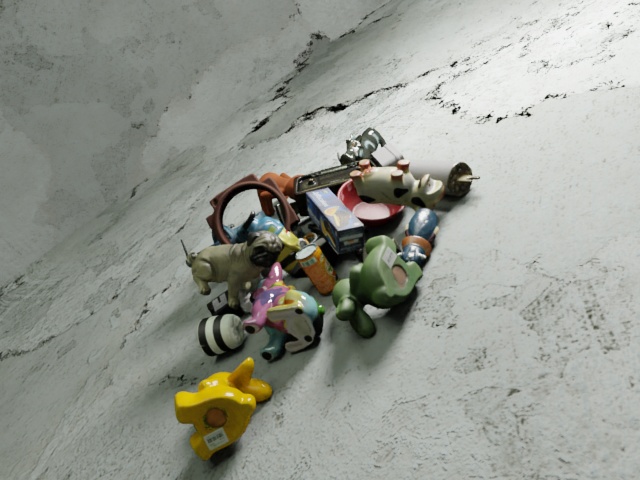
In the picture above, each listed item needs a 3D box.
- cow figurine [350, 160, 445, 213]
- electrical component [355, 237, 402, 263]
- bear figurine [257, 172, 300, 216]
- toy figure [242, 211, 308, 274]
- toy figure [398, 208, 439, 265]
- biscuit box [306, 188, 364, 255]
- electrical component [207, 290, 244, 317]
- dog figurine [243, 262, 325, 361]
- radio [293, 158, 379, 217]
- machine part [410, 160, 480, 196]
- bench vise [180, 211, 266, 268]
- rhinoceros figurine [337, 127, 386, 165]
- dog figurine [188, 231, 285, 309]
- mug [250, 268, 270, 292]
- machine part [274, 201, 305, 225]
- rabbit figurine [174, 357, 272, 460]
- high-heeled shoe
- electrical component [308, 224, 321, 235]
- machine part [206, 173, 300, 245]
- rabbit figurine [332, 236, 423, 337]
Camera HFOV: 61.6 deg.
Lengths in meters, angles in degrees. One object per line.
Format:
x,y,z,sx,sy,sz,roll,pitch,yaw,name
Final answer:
0.173,-0.107,1.170,0.195,0.127,0.085,5,44,28,cow figurine
0.124,0.030,1.127,0.102,0.045,0.078,-24,56,25,electrical component
-0.090,-0.141,1.598,0.196,0.131,0.120,11,49,31,bear figurine
-0.103,0.006,1.270,0.089,0.180,0.082,-54,6,28,toy figure
0.198,0.002,1.073,0.064,0.057,0.154,-17,35,41,toy figure
0.029,-0.046,1.179,0.063,0.059,0.203,-14,32,-16,biscuit box
-0.231,0.157,1.301,0.075,0.047,0.119,-33,28,0,electrical component
-0.070,0.127,1.111,0.192,0.108,0.219,-24,25,21,dog figurine
0.047,-0.139,1.394,0.230,0.073,0.131,-13,28,1,radio
0.258,-0.143,1.222,0.079,0.079,0.243,-44,29,-19,machine part
-0.251,0.010,1.465,0.240,0.128,0.224,-29,13,-33,bench vise
0.122,-0.257,1.529,0.073,0.112,0.190,-5,30,40,rhinoceros figurine
-0.185,0.029,1.158,0.190,0.172,0.121,-57,14,32,dog figurine
-0.155,0.087,1.301,0.107,0.080,0.109,-27,19,28,mug
-0.053,-0.086,1.479,0.139,0.084,0.039,-17,-14,1,machine part
-0.177,0.280,0.971,0.162,0.121,0.173,-35,8,-8,rabbit figurine
-0.003,-0.004,1.253,0.249,0.086,0.145,-30,39,-30,high-heeled shoe
0.009,-0.042,1.393,0.063,0.021,0.094,-46,28,-24,electrical component
-0.168,-0.050,1.356,0.201,0.201,0.087,-33,-2,-3,machine part
0.089,0.102,1.002,0.170,0.121,0.159,-33,27,44,rabbit figurine
